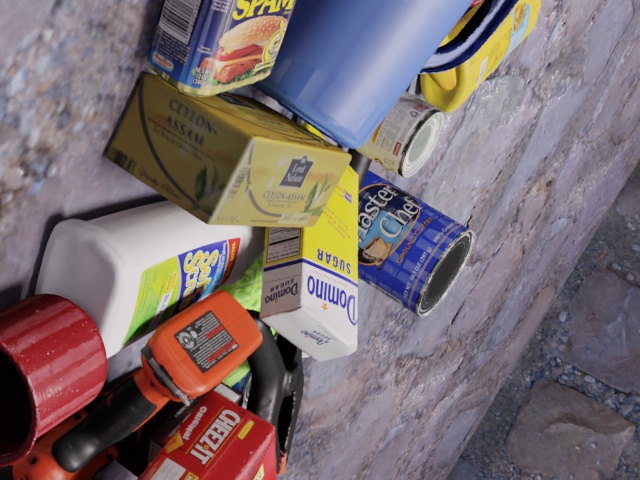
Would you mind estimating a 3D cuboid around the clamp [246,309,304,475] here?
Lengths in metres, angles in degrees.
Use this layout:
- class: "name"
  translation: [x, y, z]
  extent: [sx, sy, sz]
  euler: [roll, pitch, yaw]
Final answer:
- class: "clamp"
  translation: [-0.041, 0.116, 0.918]
  extent: [0.164, 0.036, 0.210]
  euler: [-37, 137, -65]

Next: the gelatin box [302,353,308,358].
- class: "gelatin box"
  translation: [-0.024, 0.059, 1.034]
  extent: [0.030, 0.089, 0.073]
  euler: [-7, 137, -19]

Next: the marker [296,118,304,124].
- class: "marker"
  translation: [-0.017, -0.084, 0.934]
  extent: [0.020, 0.020, 0.121]
  euler: [-36, 151, -46]

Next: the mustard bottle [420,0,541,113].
- class: "mustard bottle"
  translation: [0.182, -0.222, 1.141]
  extent: [0.191, 0.058, 0.096]
  euler: [-44, 157, -32]

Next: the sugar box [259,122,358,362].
- class: "sugar box"
  translation: [-0.005, 0.001, 0.876]
  extent: [0.093, 0.048, 0.176]
  euler: [42, 38, -48]

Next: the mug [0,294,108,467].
- class: "mug"
  translation: [-0.198, 0.089, 0.682]
  extent: [0.117, 0.093, 0.081]
  euler: [-34, 179, 31]

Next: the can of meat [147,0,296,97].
- class: "can of meat"
  translation: [-0.060, -0.146, 0.689]
  extent: [0.101, 0.057, 0.084]
  euler: [-28, 147, -54]

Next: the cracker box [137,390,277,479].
- class: "cracker box"
  translation: [-0.102, 0.244, 0.849]
  extent: [0.164, 0.072, 0.214]
  euler: [-51, 158, -31]

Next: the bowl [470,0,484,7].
- class: "bowl"
  translation: [0.155, -0.279, 0.999]
  extent: [0.162, 0.055, 0.162]
  euler: [-47, 158, -26]

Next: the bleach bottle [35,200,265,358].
- class: "bleach bottle"
  translation: [-0.104, 0.007, 0.805]
  extent: [0.250, 0.068, 0.103]
  euler: [-29, 145, -58]

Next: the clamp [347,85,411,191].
- class: "clamp"
  translation: [0.055, -0.124, 1.016]
  extent: [0.120, 0.039, 0.171]
  euler: [-54, 155, -30]

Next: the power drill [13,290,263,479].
- class: "power drill"
  translation: [-0.129, 0.116, 0.820]
  extent: [0.188, 0.057, 0.184]
  euler: [-42, 178, 31]

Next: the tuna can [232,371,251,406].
- class: "tuna can"
  translation: [-0.065, 0.129, 1.113]
  extent: [0.086, 0.034, 0.086]
  euler: [-47, 158, -27]

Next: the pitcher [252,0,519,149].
- class: "pitcher"
  translation: [0.059, -0.188, 0.791]
  extent: [0.243, 0.149, 0.145]
  euler: [-56, 173, 4]

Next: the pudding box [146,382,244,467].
- class: "pudding box"
  translation: [-0.110, 0.186, 0.921]
  extent: [0.089, 0.039, 0.113]
  euler: [-44, 153, -42]

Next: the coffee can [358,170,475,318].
- class: "coffee can"
  translation: [0.071, 0.000, 1.084]
  extent: [0.102, 0.140, 0.103]
  euler: [-47, 157, -27]

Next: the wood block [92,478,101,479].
- class: "wood block"
  translation: [-0.219, 0.253, 0.853]
  extent: [0.091, 0.090, 0.206]
  euler: [-59, 160, -1]

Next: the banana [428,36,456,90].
- class: "banana"
  translation: [0.097, -0.200, 0.966]
  extent: [0.037, 0.070, 0.197]
  euler: [-23, 162, 3]

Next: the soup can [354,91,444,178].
- class: "soup can"
  translation: [0.049, -0.107, 0.932]
  extent: [0.068, 0.102, 0.068]
  euler: [-48, 158, -27]

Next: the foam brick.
- class: "foam brick"
  translation: [-0.149, 0.177, 0.961]
  extent: [0.052, 0.051, 0.078]
  euler: [-41, 153, -37]
